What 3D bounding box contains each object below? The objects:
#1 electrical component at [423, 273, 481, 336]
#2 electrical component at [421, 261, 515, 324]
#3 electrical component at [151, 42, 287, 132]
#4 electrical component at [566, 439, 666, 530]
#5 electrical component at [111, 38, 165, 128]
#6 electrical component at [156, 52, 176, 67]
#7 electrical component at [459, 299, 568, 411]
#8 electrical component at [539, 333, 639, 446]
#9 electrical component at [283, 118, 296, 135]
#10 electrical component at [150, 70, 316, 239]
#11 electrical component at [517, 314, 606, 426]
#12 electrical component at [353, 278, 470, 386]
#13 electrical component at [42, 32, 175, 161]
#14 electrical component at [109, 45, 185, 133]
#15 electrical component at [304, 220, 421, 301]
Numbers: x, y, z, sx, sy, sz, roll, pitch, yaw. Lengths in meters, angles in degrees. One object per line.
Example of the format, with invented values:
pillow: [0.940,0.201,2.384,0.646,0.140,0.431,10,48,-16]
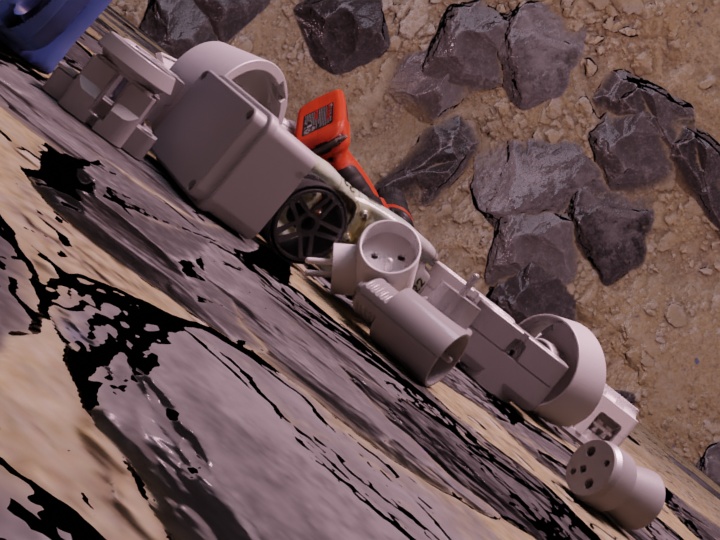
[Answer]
electrical component: [0.064,0.033,0.794,0.047,0.076,0.066,38,5,7]
electrical component: [0.095,0.043,1.046,0.095,0.059,0.054,38,5,3]
electrical component: [-0.116,-0.127,0.848,0.060,0.108,0.108,33,2,26]
electrical component: [0.173,0.145,0.729,0.055,0.045,0.045,35,5,-29]
electrical component: [-0.185,-0.154,0.899,0.080,0.051,0.080,38,5,-4]
electrical component: [-0.170,-0.175,1.070,0.121,0.063,0.078,-108,-174,-82]
electrical component: [0.128,0.078,0.952,0.095,0.059,0.054,38,5,2]
electrical component: [0.220,0.128,1.159,0.150,0.061,0.089,38,5,2]
electrical component: [-0.096,-0.124,1.121,0.051,0.080,0.080,25,13,-49]
electrical component: [-0.091,-0.082,0.743,0.057,0.078,0.113,38,4,-37]
electrical component: [0.182,0.093,1.016,0.064,0.099,0.099,25,12,-43]
electrical component: [0.028,0.035,0.713,0.081,0.043,0.043,39,5,23]
electrical component: [-0.160,-0.119,0.711,0.078,0.057,0.058,37,5,-11]
electrical component: [-0.161,-0.126,0.778,0.048,0.055,0.066,36,5,-26]
electrical component: [0.000,0.000,0.768,0.079,0.044,0.077,4,-28,-2]
